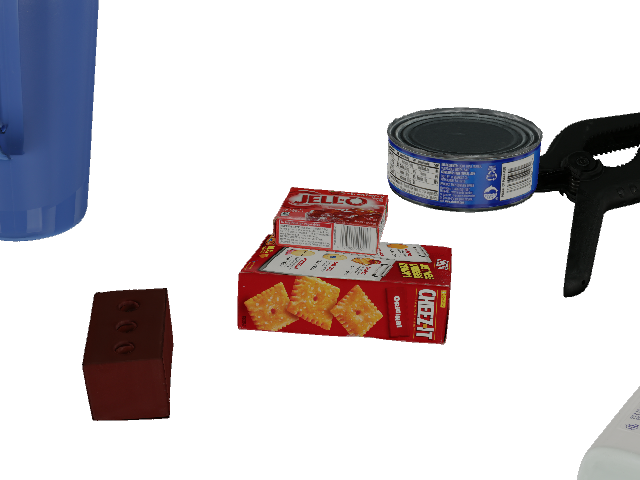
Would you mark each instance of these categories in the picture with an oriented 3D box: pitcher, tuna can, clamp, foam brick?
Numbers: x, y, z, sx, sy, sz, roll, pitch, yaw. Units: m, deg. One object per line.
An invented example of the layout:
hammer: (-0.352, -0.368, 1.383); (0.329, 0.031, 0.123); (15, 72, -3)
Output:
pitcher: (-0.234, -0.122, 0.808); (0.145, 0.243, 0.148); (26, 32, 35)
tuna can: (0.080, -0.046, 0.600); (0.086, 0.034, 0.086); (-1, 24, 0)
clamp: (0.210, -0.042, 0.848); (0.209, 0.036, 0.165); (-25, 49, -20)
foam brick: (-0.128, 0.077, 0.721); (0.053, 0.051, 0.078); (-3, 35, -4)

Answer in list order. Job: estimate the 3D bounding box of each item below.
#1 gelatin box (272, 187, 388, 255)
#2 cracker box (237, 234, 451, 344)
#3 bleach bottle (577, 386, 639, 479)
gelatin box: (0.010, -0.018, 0.912); (0.089, 0.030, 0.073); (6, 24, 9)
cracker box: (0.031, 0.051, 1.142); (0.214, 0.072, 0.164); (4, 14, 7)
bleach bottle: (0.245, 0.102, 0.631); (0.103, 0.068, 0.250); (19, 30, 32)
